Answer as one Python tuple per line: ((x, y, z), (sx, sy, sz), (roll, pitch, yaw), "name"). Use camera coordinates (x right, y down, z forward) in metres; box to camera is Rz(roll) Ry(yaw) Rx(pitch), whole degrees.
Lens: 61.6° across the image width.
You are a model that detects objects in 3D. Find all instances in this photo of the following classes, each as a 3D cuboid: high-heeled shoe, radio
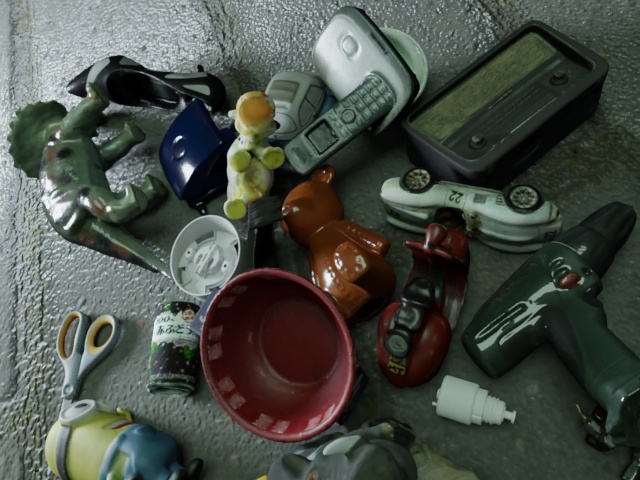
((-0.272, -0.222, 0.836), (0.249, 0.086, 0.145), (-12, 47, -4), "high-heeled shoe")
((0.227, -0.158, 0.663), (0.229, 0.073, 0.131), (-38, 57, -5), "radio")

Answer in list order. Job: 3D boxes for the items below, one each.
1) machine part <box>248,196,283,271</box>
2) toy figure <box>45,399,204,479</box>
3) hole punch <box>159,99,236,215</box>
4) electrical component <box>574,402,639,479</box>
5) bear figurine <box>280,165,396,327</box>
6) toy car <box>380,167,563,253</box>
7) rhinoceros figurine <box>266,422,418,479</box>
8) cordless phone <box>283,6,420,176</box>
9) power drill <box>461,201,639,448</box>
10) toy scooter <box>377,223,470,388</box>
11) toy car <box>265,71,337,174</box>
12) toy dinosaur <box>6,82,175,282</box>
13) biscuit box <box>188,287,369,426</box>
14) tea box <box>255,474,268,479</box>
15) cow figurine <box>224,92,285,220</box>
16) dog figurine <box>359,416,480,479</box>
((-0.068, 0.000, 0.631), (0.039, 0.138, 0.084), (8, 60, -5), "machine part")
((-0.217, 0.234, 0.576), (0.180, 0.082, 0.089), (18, 66, 23), "toy figure")
((-0.173, -0.121, 0.759), (0.116, 0.092, 0.142), (-34, 61, 1), "hole punch")
((0.281, 0.156, 0.487), (0.102, 0.045, 0.078), (-44, 57, -9), "electrical component")
((0.001, -0.001, 0.615), (0.120, 0.132, 0.196), (-43, 61, 22), "bear figurine")
((0.167, -0.031, 0.611), (0.202, 0.073, 0.056), (14, 63, 23), "toy car")
((0.012, 0.187, 0.423), (0.112, 0.190, 0.073), (2, 67, -25), "rhinoceros figurine")
((0.015, -0.178, 0.667), (0.184, 0.088, 0.146), (-37, 82, 5), "cordless phone")
((0.256, 0.067, 0.489), (0.232, 0.085, 0.207), (-37, 34, 2), "power drill")
((0.107, 0.055, 0.545), (0.075, 0.135, 0.184), (19, 70, 23), "toy scooter")
((-0.038, -0.176, 0.739), (0.109, 0.102, 0.161), (14, 65, 25), "toy car")
((-0.337, -0.076, 0.772), (0.192, 0.131, 0.405), (-31, 61, 13), "toy dinosaur")
((-0.049, 0.124, 0.597), (0.203, 0.059, 0.063), (24, 71, 27), "biscuit box")
((-0.097, 0.307, 0.505), (0.170, 0.068, 0.098), (-30, 58, 0), "tea box")
((-0.085, -0.112, 0.682), (0.068, 0.167, 0.098), (3, 29, -13), "cow figurine")
((0.096, 0.264, 0.467), (0.191, 0.121, 0.172), (9, 70, 43), "dog figurine")
